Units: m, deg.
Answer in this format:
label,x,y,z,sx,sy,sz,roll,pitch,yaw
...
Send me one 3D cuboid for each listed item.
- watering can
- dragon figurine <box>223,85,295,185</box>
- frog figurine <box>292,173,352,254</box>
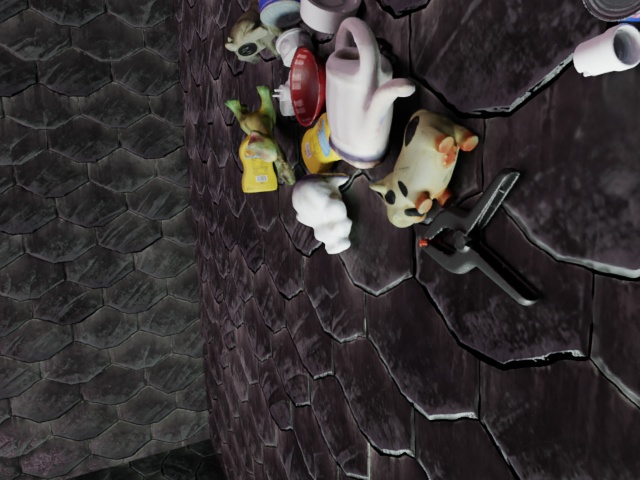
label,x,y,z,sx,sy,sz,roll,pitch,yaw
watering can,0.069,-0.209,0.791,0.355,0.104,0.219,-106,10,-53
dragon figurine,-0.127,-0.245,1.286,0.411,0.122,0.243,-38,-75,-83
frog figurine,0.003,-0.053,1.049,0.137,0.122,0.161,-7,78,48
